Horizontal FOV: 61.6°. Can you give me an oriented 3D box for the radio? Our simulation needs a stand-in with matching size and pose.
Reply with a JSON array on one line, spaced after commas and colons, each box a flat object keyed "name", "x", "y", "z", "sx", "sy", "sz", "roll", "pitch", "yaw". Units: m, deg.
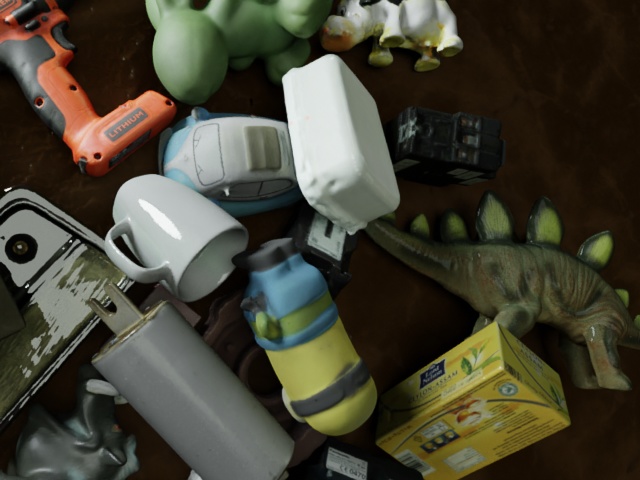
[{"name": "radio", "x": -0.275, "y": 0.072, "z": 0.447, "sx": 0.131, "sy": 0.073, "sz": 0.229, "roll": 42, "pitch": 71, "yaw": -12}]

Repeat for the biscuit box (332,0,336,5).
[{"name": "biscuit box", "x": -0.066, "y": -0.320, "z": 0.573, "sx": 0.202, "sy": 0.063, "sz": 0.059, "roll": 48, "pitch": 70, "yaw": -10}]

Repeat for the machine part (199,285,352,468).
[{"name": "machine part", "x": -0.053, "y": 0.131, "z": 0.534, "sx": 0.179, "sy": 0.056, "sz": 0.179, "roll": 2, "pitch": 85, "yaw": -21}]

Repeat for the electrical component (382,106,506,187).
[{"name": "electrical component", "x": 0.133, "y": -0.099, "z": 0.596, "sx": 0.134, "sy": 0.115, "sz": 0.058, "roll": 8, "pitch": 86, "yaw": -20}]

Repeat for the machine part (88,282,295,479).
[{"name": "machine part", "x": -0.102, "y": 0.135, "z": 0.445, "sx": 0.079, "sy": 0.079, "sz": 0.243, "roll": -43, "pitch": 102, "yaw": -19}]

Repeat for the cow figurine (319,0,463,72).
[{"name": "cow figurine", "x": 0.077, "y": -0.254, "z": 0.616, "sx": 0.167, "sy": 0.068, "sz": 0.098, "roll": -1, "pitch": 79, "yaw": -24}]

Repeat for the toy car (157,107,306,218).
[{"name": "toy car", "x": -0.073, "y": -0.074, "z": 0.524, "sx": 0.162, "sy": 0.103, "sz": 0.109, "roll": -5, "pitch": 87, "yaw": -19}]

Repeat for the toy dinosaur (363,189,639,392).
[{"name": "toy dinosaur", "x": 0.224, "y": 0.050, "z": 0.625, "sx": 0.471, "sy": 0.105, "sz": 0.198, "roll": 18, "pitch": 71, "yaw": -12}]

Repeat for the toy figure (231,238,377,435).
[{"name": "toy figure", "x": -0.013, "y": 0.087, "z": 0.471, "sx": 0.082, "sy": 0.089, "sz": 0.180, "roll": -24, "pitch": 101, "yaw": -16}]

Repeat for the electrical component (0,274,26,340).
[{"name": "electrical component", "x": -0.269, "y": 0.058, "z": 0.392, "sx": 0.078, "sy": 0.045, "sz": 0.102, "roll": -39, "pitch": 102, "yaw": -47}]

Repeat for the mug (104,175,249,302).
[{"name": "mug", "x": -0.135, "y": -0.004, "z": 0.461, "sx": 0.107, "sy": 0.080, "sz": 0.109, "roll": 38, "pitch": 40, "yaw": 20}]

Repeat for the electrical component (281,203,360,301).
[{"name": "electrical component", "x": -0.001, "y": -0.002, "z": 0.556, "sx": 0.075, "sy": 0.047, "sz": 0.119, "roll": 25, "pitch": 38, "yaw": -14}]

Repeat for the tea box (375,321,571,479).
[{"name": "tea box", "x": 0.147, "y": 0.171, "z": 0.545, "sx": 0.098, "sy": 0.169, "sz": 0.068, "roll": 40, "pitch": 30, "yaw": -14}]

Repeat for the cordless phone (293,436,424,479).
[{"name": "cordless phone", "x": 0.022, "y": 0.307, "z": 0.535, "sx": 0.147, "sy": 0.089, "sz": 0.184, "roll": 22, "pitch": 105, "yaw": 0}]

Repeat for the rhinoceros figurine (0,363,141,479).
[{"name": "rhinoceros figurine", "x": -0.206, "y": 0.196, "z": 0.437, "sx": 0.112, "sy": 0.073, "sz": 0.190, "roll": 1, "pitch": 61, "yaw": -8}]

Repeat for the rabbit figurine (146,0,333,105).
[{"name": "rabbit figurine", "x": -0.095, "y": -0.208, "z": 0.510, "sx": 0.159, "sy": 0.121, "sz": 0.170, "roll": 46, "pitch": 62, "yaw": -7}]
